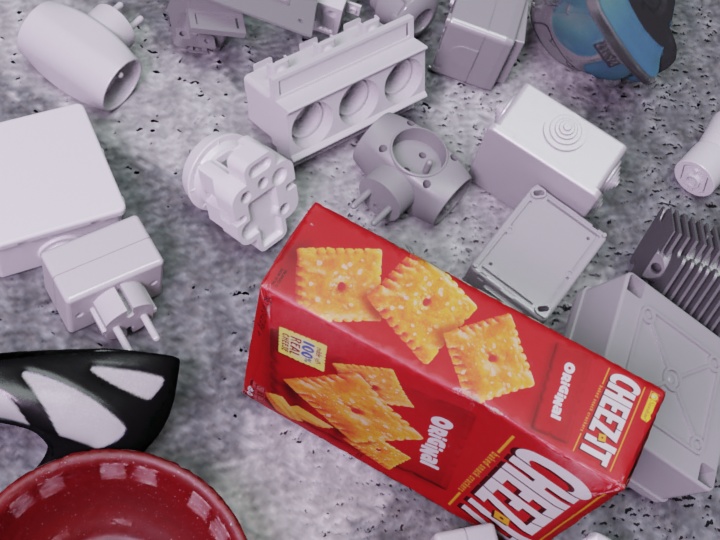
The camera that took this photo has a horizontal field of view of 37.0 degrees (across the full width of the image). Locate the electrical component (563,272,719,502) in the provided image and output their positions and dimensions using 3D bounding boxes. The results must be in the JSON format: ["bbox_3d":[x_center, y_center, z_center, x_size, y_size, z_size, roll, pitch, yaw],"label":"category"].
[{"bbox_3d":[0.182,0.076,0.696,0.109,0.056,0.108,34,58,-18],"label":"electrical component"}]

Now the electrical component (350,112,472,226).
[{"bbox_3d":[0.026,-0.062,0.762,0.077,0.044,0.079,40,62,10],"label":"electrical component"}]

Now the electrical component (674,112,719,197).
[{"bbox_3d":[0.275,-0.088,0.832,0.044,0.044,0.065,42,67,11],"label":"electrical component"}]

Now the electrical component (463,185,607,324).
[{"bbox_3d":[0.113,0.002,0.741,0.062,0.061,0.096,37,69,8],"label":"electrical component"}]

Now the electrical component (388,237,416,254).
[{"bbox_3d":[0.000,0.000,0.723,0.081,0.043,0.043,-17,67,-20],"label":"electrical component"}]

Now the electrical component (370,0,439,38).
[{"bbox_3d":[0.028,-0.213,0.844,0.048,0.048,0.062,-36,68,-26],"label":"electrical component"}]

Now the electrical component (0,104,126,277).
[{"bbox_3d":[-0.209,-0.051,0.702,0.100,0.048,0.099,-19,68,-21],"label":"electrical component"}]

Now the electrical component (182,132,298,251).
[{"bbox_3d":[-0.082,-0.058,0.722,0.057,0.078,0.058,34,59,31],"label":"electrical component"}]

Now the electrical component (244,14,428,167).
[{"bbox_3d":[-0.018,-0.134,0.779,0.121,0.078,0.063,-29,50,-24],"label":"electrical component"}]

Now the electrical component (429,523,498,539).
[{"bbox_3d":[0.048,0.199,0.625,0.076,0.047,0.083,-7,64,-15],"label":"electrical component"}]

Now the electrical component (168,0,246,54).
[{"bbox_3d":[-0.114,-0.198,0.792,0.042,0.063,0.081,1,61,-26],"label":"electrical component"}]

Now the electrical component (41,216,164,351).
[{"bbox_3d":[-0.154,0.017,0.679,0.066,0.047,0.076,-25,70,-23],"label":"electrical component"}]

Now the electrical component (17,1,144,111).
[{"bbox_3d":[-0.189,-0.163,0.770,0.077,0.043,0.079,34,61,7],"label":"electrical component"}]

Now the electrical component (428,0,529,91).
[{"bbox_3d":[0.100,-0.198,0.841,0.061,0.061,0.096,19,60,-2],"label":"electrical component"}]

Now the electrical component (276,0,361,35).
[{"bbox_3d":[-0.029,-0.219,0.834,0.066,0.048,0.055,19,68,-2],"label":"electrical component"}]

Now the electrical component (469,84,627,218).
[{"bbox_3d":[0.132,-0.076,0.763,0.100,0.099,0.048,34,73,7],"label":"electrical component"}]

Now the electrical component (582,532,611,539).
[{"bbox_3d":[0.133,0.192,0.650,0.062,0.048,0.048,-26,70,-16],"label":"electrical component"}]
